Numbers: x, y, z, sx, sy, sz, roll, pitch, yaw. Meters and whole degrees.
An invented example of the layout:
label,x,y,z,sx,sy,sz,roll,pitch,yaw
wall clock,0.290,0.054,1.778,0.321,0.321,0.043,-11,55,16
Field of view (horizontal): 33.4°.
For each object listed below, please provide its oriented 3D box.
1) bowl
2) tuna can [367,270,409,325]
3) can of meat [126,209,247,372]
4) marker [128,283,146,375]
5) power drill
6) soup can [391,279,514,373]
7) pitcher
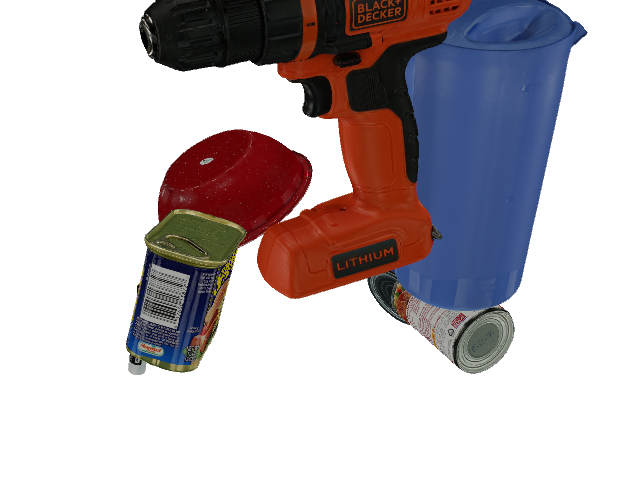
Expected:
label,x,y,z,sx,sy,sz,roll,pitch,yaw
bowl,-0.091,-0.054,0.986,0.162,0.055,0.162,-21,31,13
tuna can,0.095,0.055,1.210,0.033,0.086,0.086,-43,23,-27
can of meat,-0.094,0.034,0.743,0.057,0.084,0.102,16,16,2
marker,-0.187,0.091,1.117,0.020,0.121,0.020,9,35,-6
power drill,-0.001,-0.063,0.583,0.184,0.188,0.057,-15,35,-20
soup can,0.121,0.067,0.979,0.068,0.068,0.102,0,26,-34
pitcher,0.107,-0.067,0.837,0.149,0.243,0.144,16,35,22
